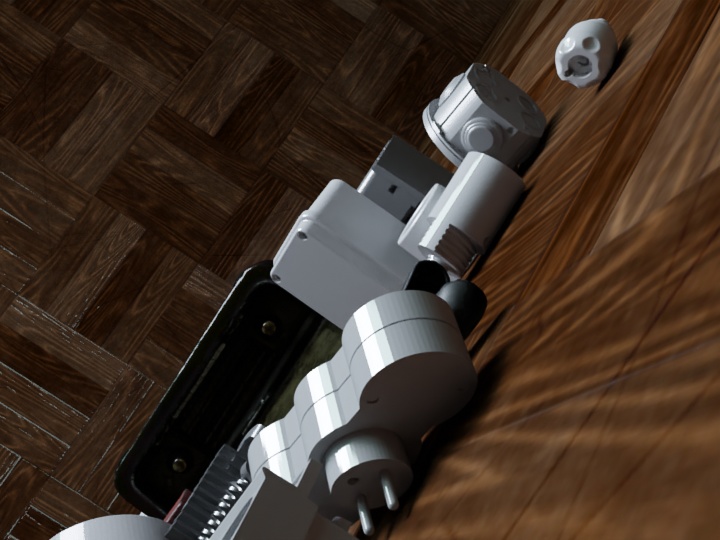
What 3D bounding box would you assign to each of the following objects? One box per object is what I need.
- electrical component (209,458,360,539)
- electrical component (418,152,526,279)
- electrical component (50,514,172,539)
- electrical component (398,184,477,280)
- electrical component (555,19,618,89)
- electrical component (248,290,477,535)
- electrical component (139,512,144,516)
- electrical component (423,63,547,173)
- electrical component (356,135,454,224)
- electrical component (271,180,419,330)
[{"bbox_3d":[-0.046,0.144,0.435,0.121,0.063,0.078,-55,4,36],"label":"electrical component"},{"bbox_3d":[0.066,-0.030,0.684,0.081,0.043,0.043,-57,3,-9],"label":"electrical component"},{"bbox_3d":[-0.155,0.198,0.678,0.108,0.108,0.060,-55,36,30],"label":"electrical component"},{"bbox_3d":[0.058,-0.026,0.736,0.055,0.047,0.055,-57,3,4],"label":"electrical component"},{"bbox_3d":[0.144,-0.140,0.671,0.035,0.035,0.061,-54,1,43],"label":"electrical component"},{"bbox_3d":[0.002,0.081,0.477,0.138,0.052,0.073,-52,36,30],"label":"electrical component"},{"bbox_3d":[-0.160,0.253,0.934,0.061,0.096,0.061,-7,-30,-32],"label":"electrical component"},{"bbox_3d":[0.089,-0.103,0.761,0.051,0.080,0.080,-49,6,32],"label":"electrical component"},{"bbox_3d":[0.041,-0.051,0.885,0.061,0.089,0.150,-56,3,17],"label":"electrical component"},{"bbox_3d":[0.000,0.000,0.783,0.057,0.113,0.078,-56,1,-39],"label":"electrical component"}]
